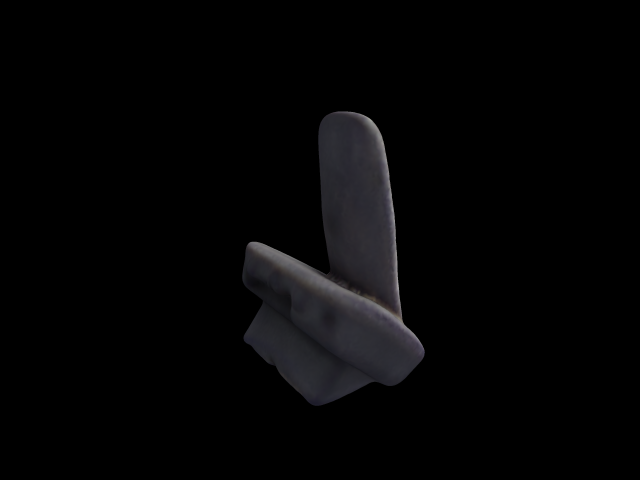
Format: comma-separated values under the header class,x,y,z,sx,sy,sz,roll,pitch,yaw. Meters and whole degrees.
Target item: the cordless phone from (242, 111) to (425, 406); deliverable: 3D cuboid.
class,x,y,z,sx,sy,sz,roll,pitch,yaw
cordless phone,0.004,0.001,0.400,0.094,0.185,0.147,-13,22,-35
